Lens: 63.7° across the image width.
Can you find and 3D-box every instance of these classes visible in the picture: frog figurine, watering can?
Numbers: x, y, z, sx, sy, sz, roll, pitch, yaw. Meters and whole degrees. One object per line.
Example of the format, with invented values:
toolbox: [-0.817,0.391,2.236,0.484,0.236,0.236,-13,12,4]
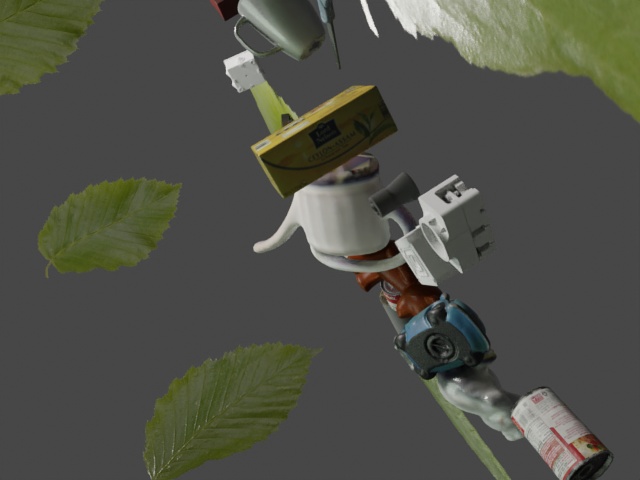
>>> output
frog figurine: [0.271,0.266,0.866,0.160,0.123,0.136,69,157,3]
watering can: [0.003,-0.045,0.901,0.347,0.106,0.220,4,118,29]
